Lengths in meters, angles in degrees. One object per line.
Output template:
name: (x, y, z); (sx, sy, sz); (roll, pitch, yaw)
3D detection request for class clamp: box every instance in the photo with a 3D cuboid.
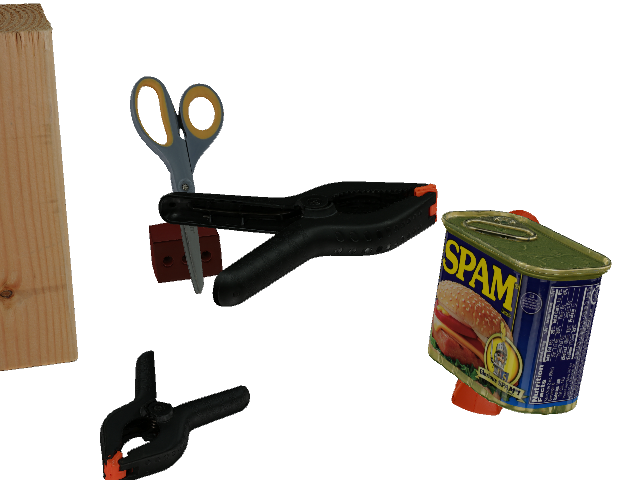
clamp: (-0.013, -0.015, 0.802); (0.209, 0.036, 0.165); (-14, 29, -24)
clamp: (-0.158, 0.162, 0.994); (0.120, 0.039, 0.171); (18, 29, 25)

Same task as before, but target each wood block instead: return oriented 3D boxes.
wood block: (-0.203, -0.032, 0.646); (0.090, 0.206, 0.090); (-6, 23, -17)

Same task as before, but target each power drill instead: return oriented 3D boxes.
power drill: (0.177, 0.079, 1.079); (0.057, 0.188, 0.184); (15, 27, 17)

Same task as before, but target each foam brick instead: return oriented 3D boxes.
foam brick: (-0.157, 0.011, 1.234); (0.078, 0.053, 0.051); (-8, 28, -10)

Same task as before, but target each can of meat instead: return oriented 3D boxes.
can of meat: (0.104, 0.038, 0.587); (0.057, 0.084, 0.102); (-2, 19, -26)

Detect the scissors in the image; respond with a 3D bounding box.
scissors: (-0.111, -0.060, 0.974); (0.096, 0.202, 0.016); (-22, -3, -28)
